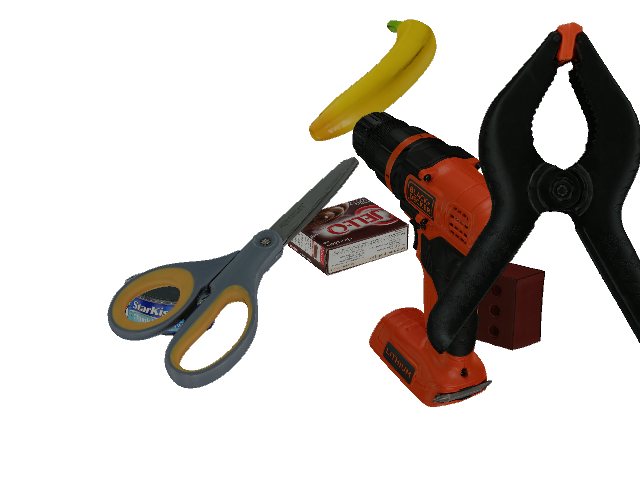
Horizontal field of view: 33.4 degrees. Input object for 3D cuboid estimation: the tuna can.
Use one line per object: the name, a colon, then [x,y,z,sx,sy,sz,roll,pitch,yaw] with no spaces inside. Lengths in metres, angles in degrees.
tuna can: [-0.138,0.057,0.980,0.086,0.034,0.086,7,16,-2]

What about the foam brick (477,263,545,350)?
foam brick: [0.194,0.067,1.102,0.051,0.078,0.053,-14,20,-43]

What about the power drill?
power drill: [0.075,0.013,0.788,0.057,0.188,0.185,-15,34,-22]

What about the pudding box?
pudding box: [0.030,-0.006,1.210,0.113,0.039,0.090,-19,31,-26]

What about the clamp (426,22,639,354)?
clamp: [0.107,-0.018,0.528,0.120,0.171,0.039,-6,-2,-2]

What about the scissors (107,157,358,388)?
scissors: [-0.053,0.006,0.640,0.096,0.016,0.201,12,46,16]

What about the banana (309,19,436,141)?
banana: [0.059,-0.149,0.954,0.070,0.037,0.197,-16,27,40]
